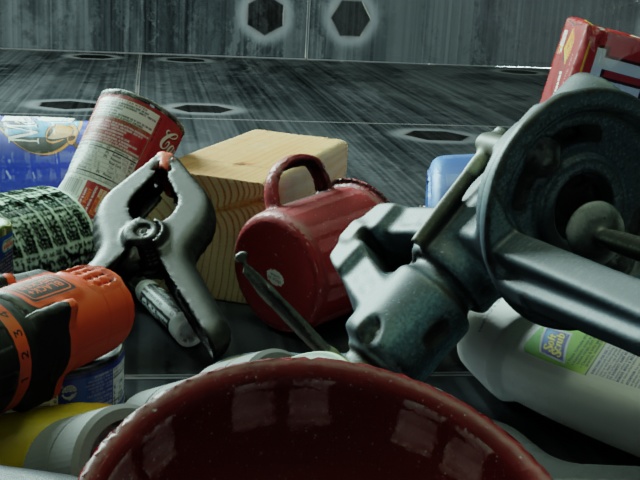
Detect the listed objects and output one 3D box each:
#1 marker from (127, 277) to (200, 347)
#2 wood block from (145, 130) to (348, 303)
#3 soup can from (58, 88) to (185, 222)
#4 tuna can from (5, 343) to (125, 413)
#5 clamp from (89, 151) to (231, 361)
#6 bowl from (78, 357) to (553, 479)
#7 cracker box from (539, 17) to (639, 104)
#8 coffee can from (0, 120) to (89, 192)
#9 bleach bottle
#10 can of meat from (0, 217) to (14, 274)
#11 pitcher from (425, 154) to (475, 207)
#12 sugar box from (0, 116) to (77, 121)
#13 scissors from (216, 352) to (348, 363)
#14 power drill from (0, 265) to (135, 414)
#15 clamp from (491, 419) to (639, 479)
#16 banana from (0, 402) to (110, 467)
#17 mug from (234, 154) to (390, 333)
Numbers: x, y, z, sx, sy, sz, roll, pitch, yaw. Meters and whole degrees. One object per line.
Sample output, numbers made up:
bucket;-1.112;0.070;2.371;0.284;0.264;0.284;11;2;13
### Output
marker;-0.105;0.042;0.703;0.020;0.020;0.121;-4;16;-26
wood block;-0.051;-0.026;0.834;0.091;0.090;0.205;8;15;16
soup can;-0.149;-0.050;0.776;0.068;0.102;0.068;21;-17;6
tuna can;-0.145;0.070;0.559;0.086;0.034;0.086;3;15;-1
clamp;-0.098;0.011;0.663;0.120;0.039;0.171;11;49;7
bowl;0.001;0.111;0.324;0.162;0.055;0.162;7;39;-6
cracker box;0.272;-0.062;0.816;0.213;0.164;0.072;14;14;-4
coffee can;-0.216;-0.044;0.845;0.140;0.103;0.103;-2;15;-20
bleach bottle;0.169;0.061;0.555;0.251;0.068;0.102;17;53;46
can of meat;-0.223;0.028;0.604;0.102;0.084;0.057;5;15;5
pitcher;0.194;-0.010;0.725;0.243;0.149;0.145;1;14;5
sugar box;-0.297;-0.059;0.907;0.176;0.093;0.048;1;16;-7
scissors;0.009;0.069;0.630;0.096;0.016;0.201;9;16;23
power drill;-0.201;0.027;0.481;0.188;0.057;0.184;21;14;17
clamp;0.084;0.108;0.443;0.164;0.036;0.210;-15;20;-34
banana;-0.176;0.094;0.456;0.197;0.037;0.070;-2;16;-20
mug;-0.005;0.001;0.702;0.093;0.117;0.081;-9;8;45
